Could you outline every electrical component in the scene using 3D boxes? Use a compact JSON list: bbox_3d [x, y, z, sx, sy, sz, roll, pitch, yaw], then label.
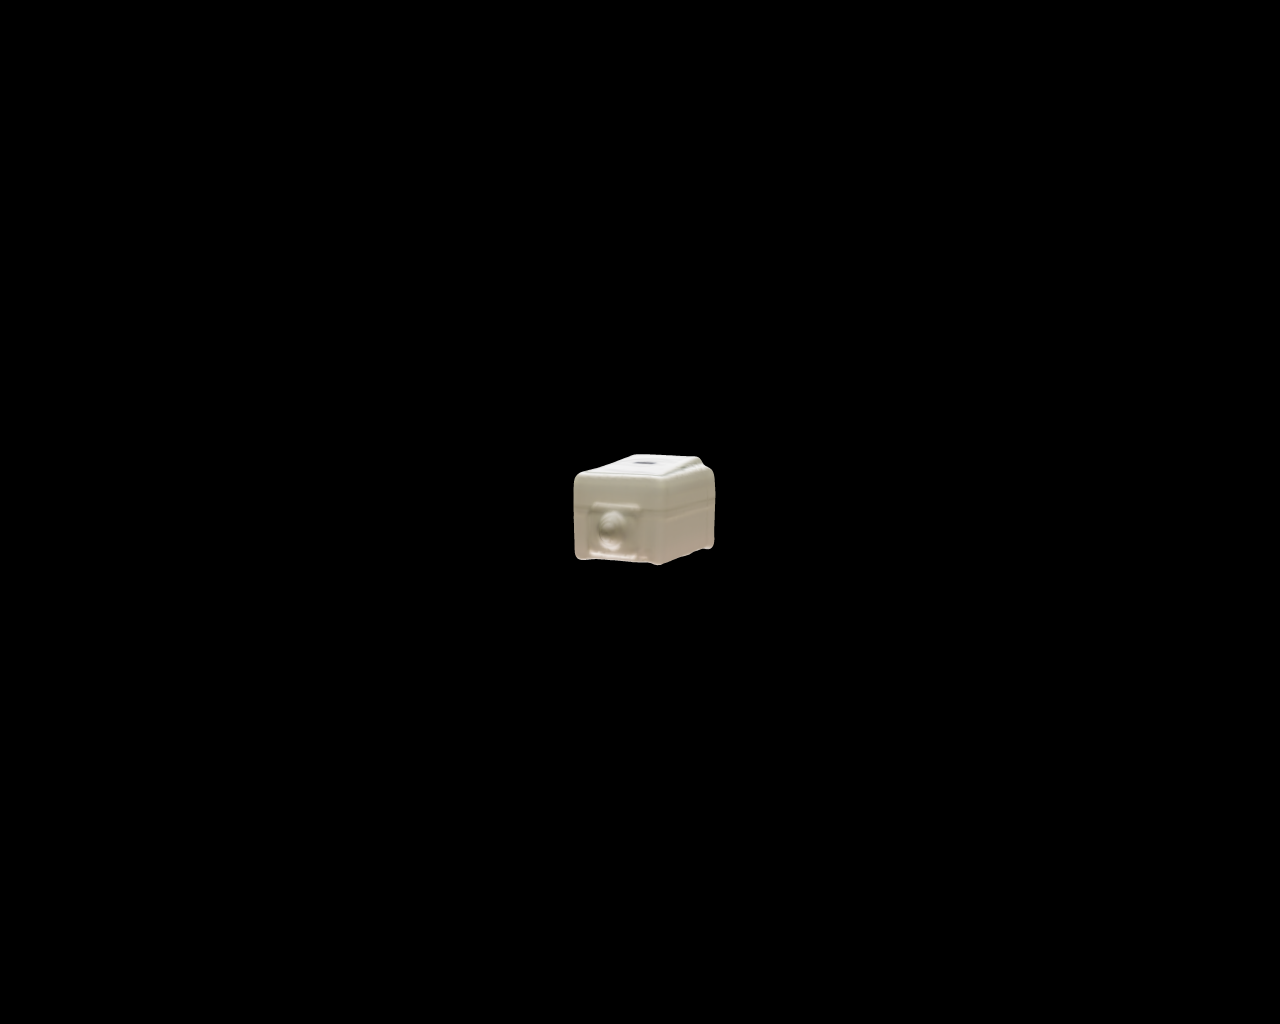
[{"bbox_3d":[0.001,-0.003,0.650,0.062,0.061,0.096,4,8,28],"label":"electrical component"}]
